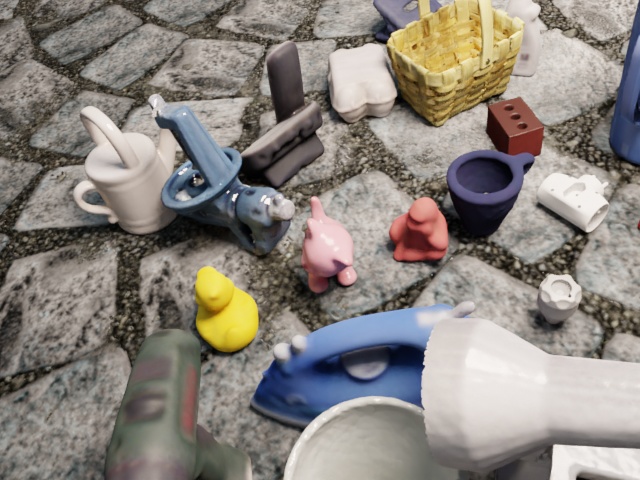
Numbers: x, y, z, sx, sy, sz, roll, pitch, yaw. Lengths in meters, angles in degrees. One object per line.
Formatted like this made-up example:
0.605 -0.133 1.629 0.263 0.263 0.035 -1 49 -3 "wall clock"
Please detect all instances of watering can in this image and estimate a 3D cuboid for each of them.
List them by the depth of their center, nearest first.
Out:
-0.270 -0.111 0.805 0.100 0.194 0.173 14 55 22 "watering can"

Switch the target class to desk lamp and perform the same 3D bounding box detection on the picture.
0.189 0.157 0.475 0.202 0.214 0.118 7 52 17 "desk lamp"

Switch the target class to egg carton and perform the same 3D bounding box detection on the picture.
0.066 -0.262 0.945 0.107 0.069 0.150 -10 49 3 "egg carton"

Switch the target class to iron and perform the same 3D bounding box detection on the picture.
0.040 0.121 0.583 0.258 0.142 0.118 -10 49 3 "iron"

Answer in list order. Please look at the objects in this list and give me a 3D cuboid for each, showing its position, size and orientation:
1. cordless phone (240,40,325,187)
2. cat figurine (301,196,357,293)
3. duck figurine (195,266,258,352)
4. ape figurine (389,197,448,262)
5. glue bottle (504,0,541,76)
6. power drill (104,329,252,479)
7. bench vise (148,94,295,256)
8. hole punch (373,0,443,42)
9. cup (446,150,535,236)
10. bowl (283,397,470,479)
-0.070 -0.184 0.832 0.093 0.185 0.148 29 62 31 "cordless phone"
0.006 0.003 0.704 0.067 0.118 0.127 -13 49 1 "cat figurine"
-0.120 0.077 0.689 0.077 0.086 0.104 -25 50 -10 "duck figurine"
0.127 -0.017 0.713 0.076 0.092 0.077 -36 53 -18 "ape figurine"
0.309 -0.340 0.892 0.078 0.173 0.037 16 56 23 "glue bottle"
-0.119 0.205 0.501 0.075 0.209 0.229 -12 49 2 "power drill"
-0.126 -0.092 0.743 0.207 0.220 0.121 5 52 15 "bench vise"
0.162 -0.411 1.036 0.100 0.091 0.109 34 64 33 "hole punch"
0.217 -0.058 0.727 0.118 0.095 0.091 -26 50 -10 "cup"
0.053 0.236 0.529 0.167 0.075 0.167 -6 50 7 "bowl"
